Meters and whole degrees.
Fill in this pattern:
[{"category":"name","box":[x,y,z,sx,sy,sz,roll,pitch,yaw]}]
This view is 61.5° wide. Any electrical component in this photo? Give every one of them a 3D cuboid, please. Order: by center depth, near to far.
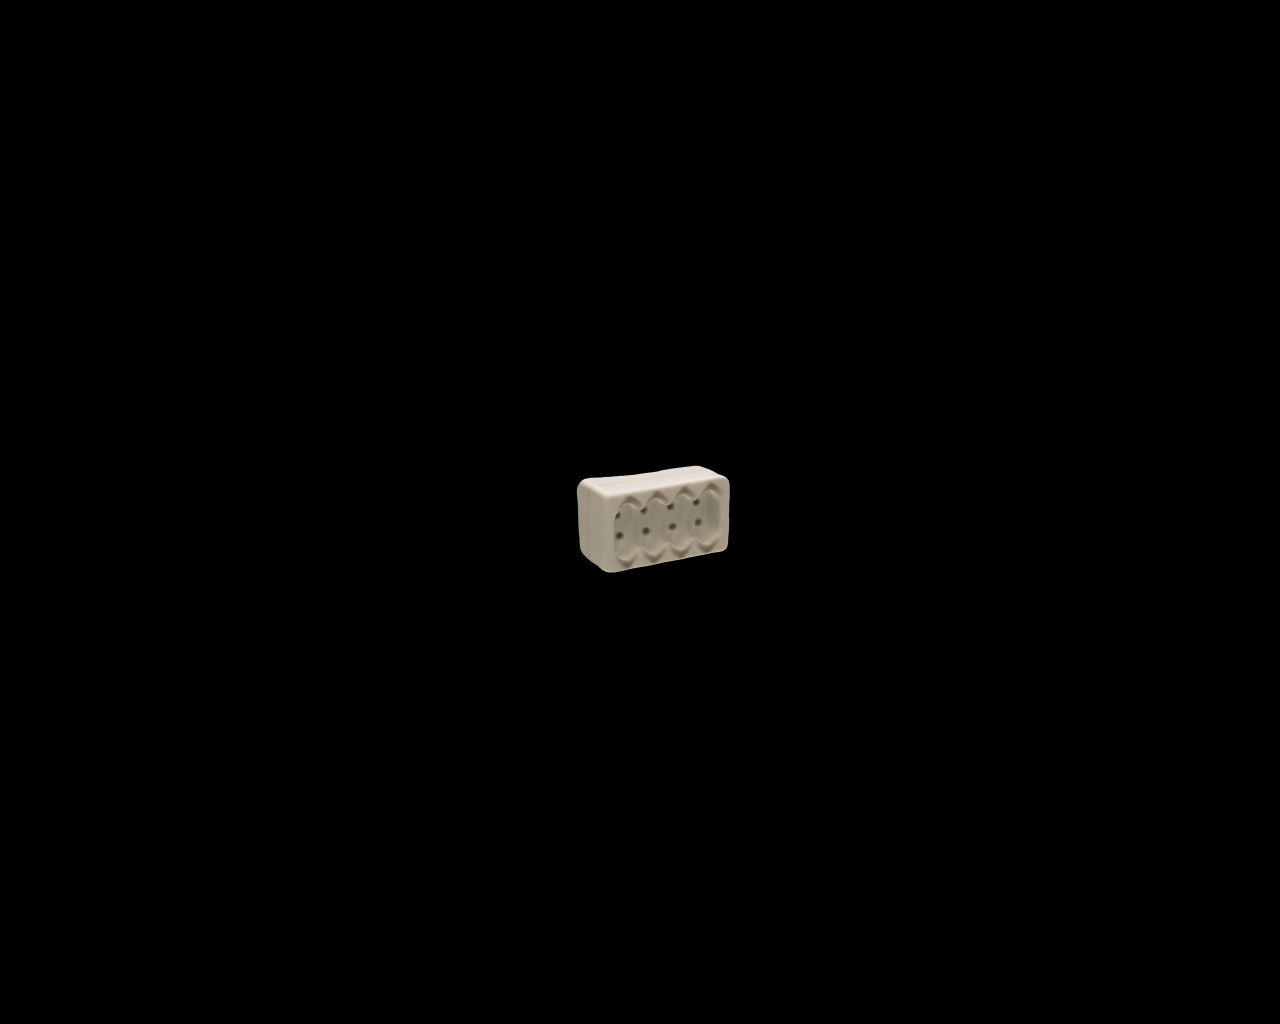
[{"category":"electrical component","box":[0.001,-0.003,0.650,0.083,0.047,0.076,-8,20,-24]}]
